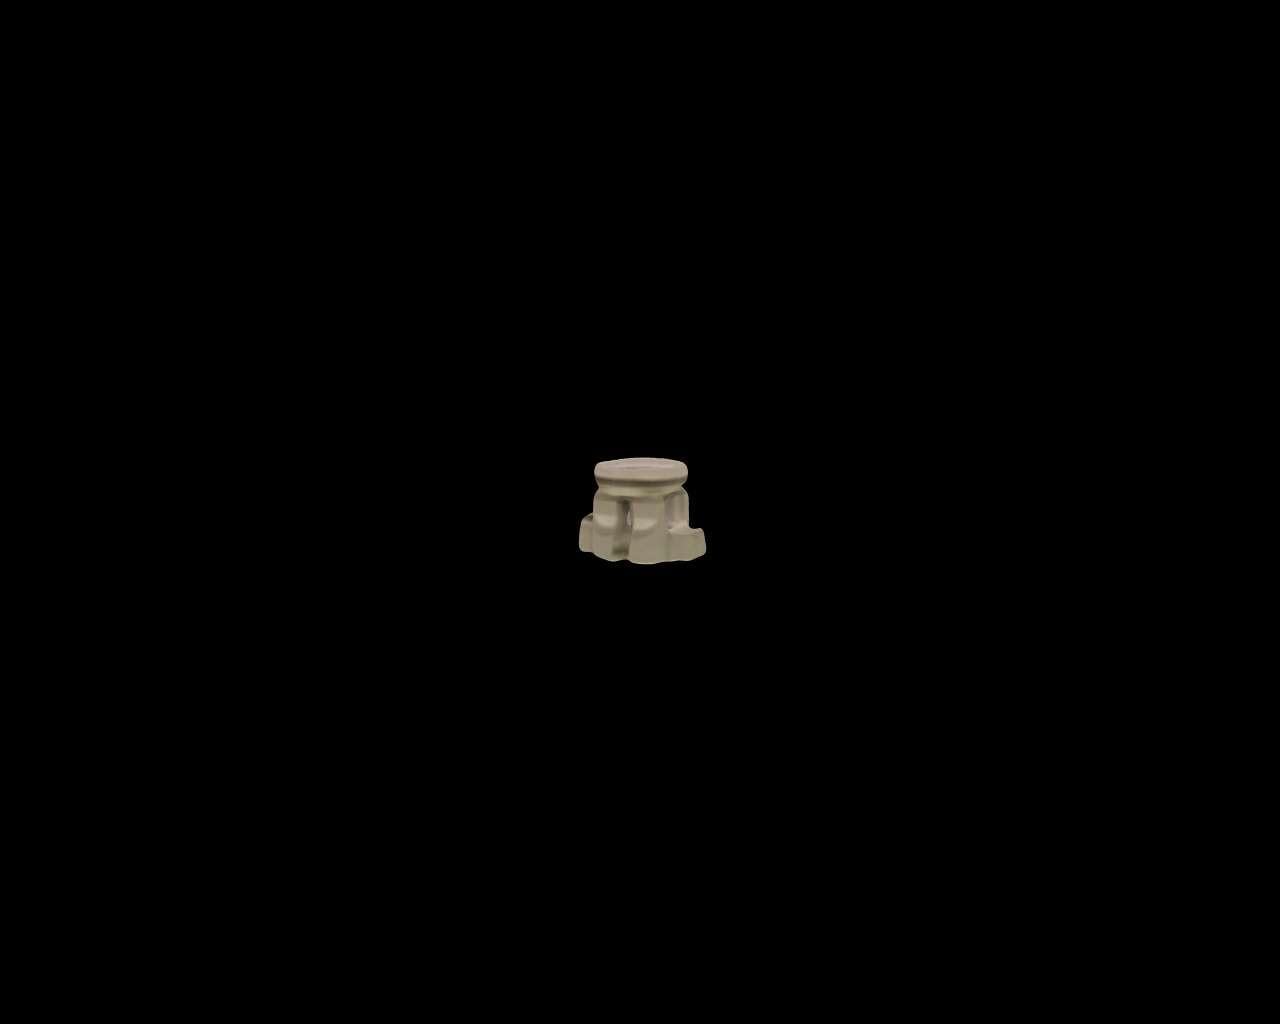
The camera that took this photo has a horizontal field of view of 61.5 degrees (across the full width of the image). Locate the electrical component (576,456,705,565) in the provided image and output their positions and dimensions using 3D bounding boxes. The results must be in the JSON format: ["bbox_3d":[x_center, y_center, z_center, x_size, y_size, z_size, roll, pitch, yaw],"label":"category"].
[{"bbox_3d":[0.001,-0.003,0.650,0.078,0.057,0.058,5,12,28],"label":"electrical component"}]
